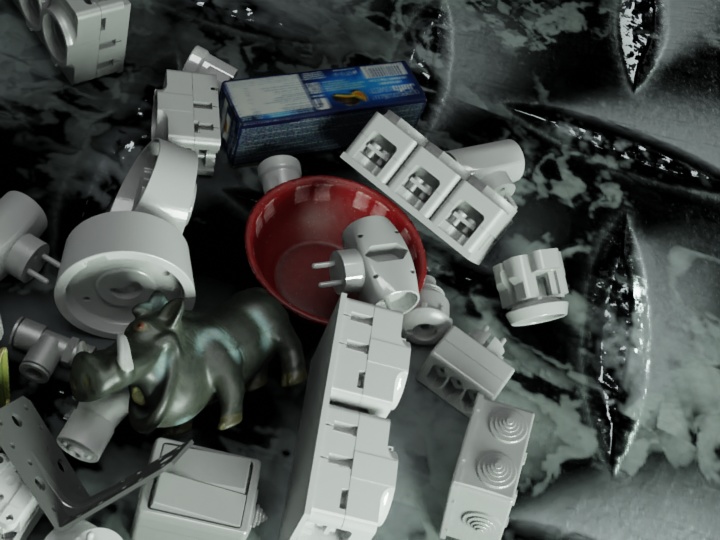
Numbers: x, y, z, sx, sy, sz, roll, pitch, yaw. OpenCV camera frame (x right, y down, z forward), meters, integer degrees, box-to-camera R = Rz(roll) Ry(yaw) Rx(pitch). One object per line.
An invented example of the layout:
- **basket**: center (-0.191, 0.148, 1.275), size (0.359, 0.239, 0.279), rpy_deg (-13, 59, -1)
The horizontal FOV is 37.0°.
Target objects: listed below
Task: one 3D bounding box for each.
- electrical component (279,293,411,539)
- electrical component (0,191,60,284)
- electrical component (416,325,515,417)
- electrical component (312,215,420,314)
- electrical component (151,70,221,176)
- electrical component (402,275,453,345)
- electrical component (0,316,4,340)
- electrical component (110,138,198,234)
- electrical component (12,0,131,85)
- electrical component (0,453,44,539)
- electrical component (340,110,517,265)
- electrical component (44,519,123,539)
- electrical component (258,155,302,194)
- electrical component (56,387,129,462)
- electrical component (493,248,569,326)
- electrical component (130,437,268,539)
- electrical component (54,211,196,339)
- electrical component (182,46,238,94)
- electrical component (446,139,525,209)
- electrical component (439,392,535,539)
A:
- **electrical component**: center (-0.011, 0.127, 0.820), size (0.060, 0.105, 0.186), rpy_deg (15, 52, -8)
- **electrical component**: center (-0.280, -0.016, 0.874), size (0.079, 0.043, 0.077), rpy_deg (30, 52, 5)
- **electrical component**: center (0.100, 0.078, 0.930), size (0.066, 0.047, 0.076), rpy_deg (36, 53, 9)
- **electrical component**: center (0.000, 0.000, 0.883), size (0.079, 0.043, 0.077), rpy_deg (-7, 58, -22)
- **electrical component**: center (-0.163, -0.137, 0.997), size (0.056, 0.050, 0.089), rpy_deg (4, 54, -17)
- **electrical component**: center (0.058, 0.032, 0.952), size (0.048, 0.048, 0.062), rpy_deg (14, 45, -8)
- **electrical component**: center (-0.305, 0.032, 0.826), size (0.055, 0.055, 0.047), rpy_deg (-5, 54, -22)
- **electrical component**: center (-0.175, -0.062, 0.911), size (0.064, 0.099, 0.099), rpy_deg (13, 52, -17)
- **electrical component**: center (-0.286, -0.261, 1.021), size (0.062, 0.089, 0.150), rpy_deg (-25, 66, -31)
- **electrical component**: center (-0.246, 0.163, 0.744), size (0.042, 0.063, 0.081), rpy_deg (27, 51, 1)
- **electrical component**: center (0.066, -0.077, 0.993), size (0.150, 0.089, 0.061), rpy_deg (40, 95, 12)
- **electrical component**: center (-0.179, 0.200, 0.728), size (0.077, 0.079, 0.044), rpy_deg (37, 52, 10)
- **electrical component**: center (-0.072, -0.076, 0.991), size (0.040, 0.040, 0.046), rpy_deg (-1, 61, -19)
- **electrical component**: center (-0.199, 0.111, 0.811), size (0.044, 0.044, 0.065), rpy_deg (25, 56, 0)
- **electrical component**: center (0.157, 0.018, 0.979), size (0.058, 0.078, 0.057), rpy_deg (-6, 78, -23)
- **electrical component**: center (-0.112, 0.167, 0.785), size (0.096, 0.061, 0.061), rpy_deg (15, 52, -8)
- **electrical component**: center (-0.186, -0.001, 0.857), size (0.108, 0.108, 0.060), rpy_deg (5, 48, -15)
- **electrical component**: center (-0.147, -0.191, 1.049), size (0.046, 0.040, 0.040), rpy_deg (26, 51, -6)
- **electrical component**: center (0.127, -0.088, 1.061), size (0.077, 0.044, 0.079), rpy_deg (-14, 60, -26)
- **electrical component**: center (0.100, 0.159, 0.839), size (0.048, 0.099, 0.099), rpy_deg (15, 51, 9)
